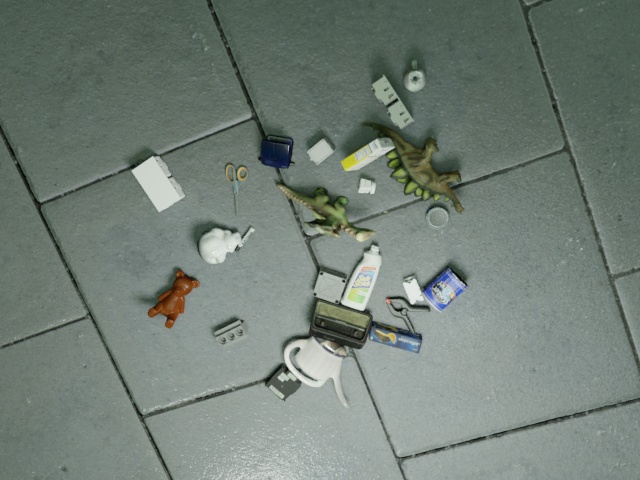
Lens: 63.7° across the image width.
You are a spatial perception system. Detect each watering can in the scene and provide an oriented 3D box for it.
[{"bbox_3d":[0.026,0.496,2.028,0.348,0.105,0.222,36,104,0],"label":"watering can"}]

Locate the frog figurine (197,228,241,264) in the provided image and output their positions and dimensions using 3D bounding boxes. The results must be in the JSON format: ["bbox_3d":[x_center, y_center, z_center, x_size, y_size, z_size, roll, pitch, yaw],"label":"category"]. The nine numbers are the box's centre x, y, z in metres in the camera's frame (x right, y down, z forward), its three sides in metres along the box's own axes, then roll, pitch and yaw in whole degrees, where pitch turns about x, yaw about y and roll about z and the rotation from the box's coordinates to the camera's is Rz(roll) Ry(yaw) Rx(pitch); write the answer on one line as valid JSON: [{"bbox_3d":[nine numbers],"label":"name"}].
[{"bbox_3d":[-0.384,0.022,1.978,0.159,0.122,0.138,-5,83,20],"label":"frog figurine"}]

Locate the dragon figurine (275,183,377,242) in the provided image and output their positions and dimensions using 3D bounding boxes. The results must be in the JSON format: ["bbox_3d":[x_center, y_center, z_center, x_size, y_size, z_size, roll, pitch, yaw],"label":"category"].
[{"bbox_3d":[0.006,-0.093,1.844,0.410,0.246,0.120,20,110,1],"label":"dragon figurine"}]
